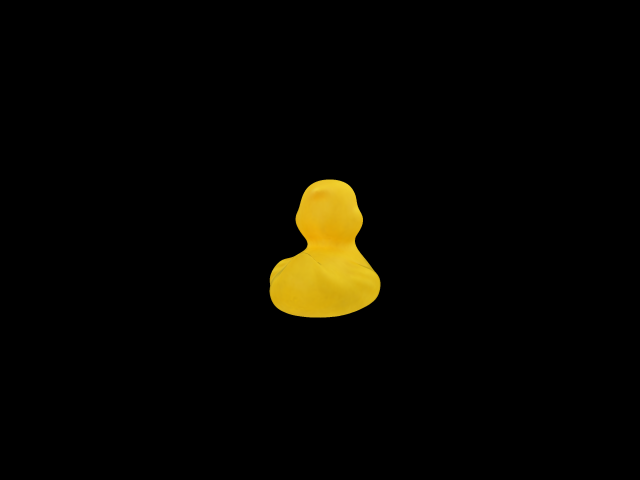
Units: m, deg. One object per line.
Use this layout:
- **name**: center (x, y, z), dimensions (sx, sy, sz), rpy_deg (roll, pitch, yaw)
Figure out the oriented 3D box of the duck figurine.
- **duck figurine**: center (0.004, 0.001, 0.400), dimensions (0.077, 0.086, 0.105), rpy_deg (4, 12, 19)
